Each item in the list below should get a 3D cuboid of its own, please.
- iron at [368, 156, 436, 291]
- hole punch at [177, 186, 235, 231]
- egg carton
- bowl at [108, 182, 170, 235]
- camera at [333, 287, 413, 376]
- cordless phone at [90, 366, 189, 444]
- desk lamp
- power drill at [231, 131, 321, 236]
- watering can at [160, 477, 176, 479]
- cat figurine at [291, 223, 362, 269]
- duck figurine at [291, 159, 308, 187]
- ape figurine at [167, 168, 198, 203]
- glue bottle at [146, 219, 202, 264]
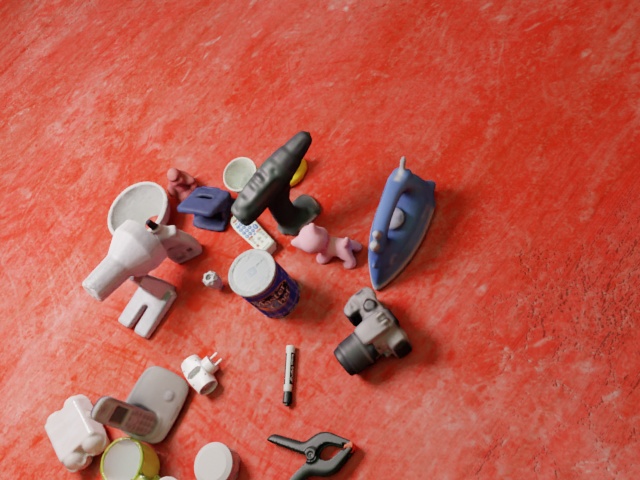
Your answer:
[{"bbox_3d":[0.145,-0.036,1.159,0.118,0.142,0.258,14,70,26],"label":"iron"},{"bbox_3d":[-0.271,-0.086,1.368,0.108,0.091,0.101,9,68,24],"label":"hole punch"},{"bbox_3d":[-0.515,0.410,1.221,0.107,0.070,0.150,-44,58,-4],"label":"egg carton"},{"bbox_3d":[-0.436,-0.057,1.424,0.167,0.075,0.167,-8,62,16],"label":"bowl"},{"bbox_3d":[0.083,0.181,1.096,0.137,0.101,0.143,-38,58,-1],"label":"camera"},{"bbox_3d":[-0.359,0.318,1.141,0.093,0.185,0.148,16,71,27],"label":"cordless phone"},{"bbox_3d":[-0.408,0.085,1.260,0.117,0.214,0.203,22,74,28],"label":"desk lamp"},{"bbox_3d":[-0.077,-0.104,1.236,0.230,0.209,0.075,-44,58,-5],"label":"power drill"},{"bbox_3d":[-0.312,0.508,1.022,0.100,0.194,0.173,6,67,23],"label":"watering can"},{"bbox_3d":[0.011,0.004,1.202,0.127,0.118,0.067,5,67,23],"label":"cat figurine"},{"bbox_3d":[-0.087,-0.174,1.347,0.104,0.086,0.077,-36,58,0],"label":"duck figurine"},{"bbox_3d":[-0.350,-0.146,1.427,0.077,0.092,0.076,-9,62,16],"label":"ape figurine"},{"bbox_3d":[-0.342,-0.004,1.304,0.078,0.173,0.037,-24,59,8],"label":"glue bottle"}]
